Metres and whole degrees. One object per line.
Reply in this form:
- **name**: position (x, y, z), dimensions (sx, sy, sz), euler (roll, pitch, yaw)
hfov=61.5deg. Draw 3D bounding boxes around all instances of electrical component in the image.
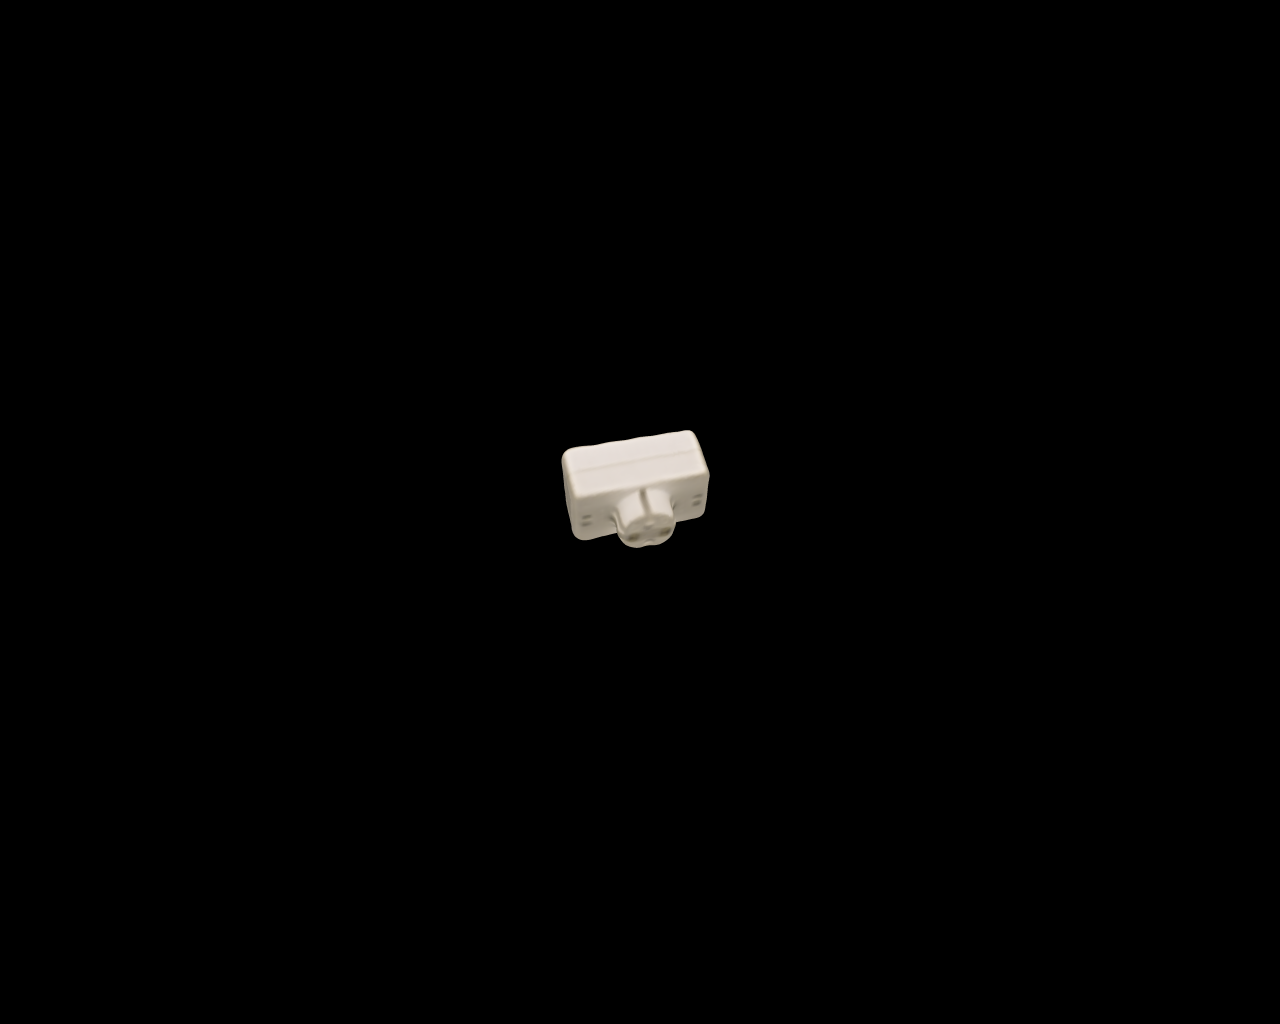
- **electrical component**: position (0.001, -0.003, 0.650), dimensions (0.083, 0.076, 0.047), euler (-10, -36, -7)
